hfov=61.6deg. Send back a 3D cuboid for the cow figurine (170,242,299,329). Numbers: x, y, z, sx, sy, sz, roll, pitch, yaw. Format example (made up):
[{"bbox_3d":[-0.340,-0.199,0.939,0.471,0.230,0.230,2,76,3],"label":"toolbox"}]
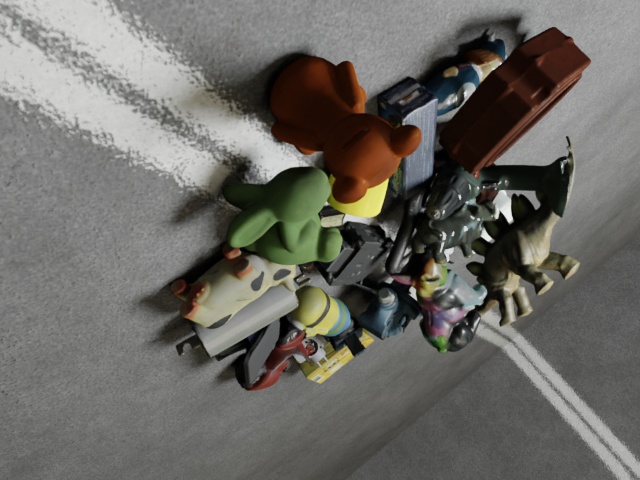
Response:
[{"bbox_3d":[-0.111,0.061,0.813,0.195,0.086,0.127,-38,145,-5],"label":"cow figurine"}]

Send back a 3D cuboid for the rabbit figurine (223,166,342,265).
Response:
[{"bbox_3d":[-0.046,-0.045,0.706,0.159,0.121,0.170,-4,157,-13],"label":"rabbit figurine"}]

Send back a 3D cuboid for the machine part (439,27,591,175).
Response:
[{"bbox_3d":[0.289,-0.202,0.804,0.201,0.087,0.201,-33,167,-38],"label":"machine part"}]

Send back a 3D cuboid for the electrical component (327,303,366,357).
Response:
[{"bbox_3d":[0.056,0.202,1.157,0.075,0.119,0.047,-32,150,-16],"label":"electrical component"}]

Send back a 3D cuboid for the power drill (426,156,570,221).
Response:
[{"bbox_3d":[0.293,-0.087,0.879,0.232,0.208,0.085,-58,144,-51],"label":"power drill"}]

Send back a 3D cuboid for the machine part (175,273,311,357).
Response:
[{"bbox_3d":[-0.125,0.118,0.885,0.243,0.079,0.079,-29,149,-14],"label":"machine part"}]

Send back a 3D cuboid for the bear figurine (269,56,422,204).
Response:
[{"bbox_3d":[0.030,-0.119,0.601,0.120,0.196,0.131,-46,151,8],"label":"bear figurine"}]

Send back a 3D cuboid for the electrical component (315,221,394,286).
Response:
[{"bbox_3d":[0.057,0.027,0.974,0.134,0.058,0.115,3,129,-50],"label":"electrical component"}]

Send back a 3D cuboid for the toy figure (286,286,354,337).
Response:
[{"bbox_3d":[0.004,0.141,1.054,0.180,0.082,0.089,24,95,-50],"label":"toy figure"}]

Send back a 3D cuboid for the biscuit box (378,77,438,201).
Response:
[{"bbox_3d":[0.132,-0.144,0.813,0.063,0.059,0.202,-33,150,-12],"label":"biscuit box"}]

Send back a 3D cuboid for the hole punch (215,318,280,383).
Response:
[{"bbox_3d":[-0.132,0.177,0.970,0.116,0.092,0.142,-53,159,-34],"label":"hole punch"}]

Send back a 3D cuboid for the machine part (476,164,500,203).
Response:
[{"bbox_3d":[0.287,-0.083,1.072,0.179,0.056,0.179,-26,147,-18],"label":"machine part"}]

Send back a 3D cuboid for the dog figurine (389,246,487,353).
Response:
[{"bbox_3d":[0.221,0.117,1.047,0.219,0.109,0.191,21,84,-44],"label":"dog figurine"}]

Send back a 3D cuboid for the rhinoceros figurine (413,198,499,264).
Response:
[{"bbox_3d":[0.248,-0.026,0.977,0.190,0.073,0.112,-18,120,-34],"label":"rhinoceros figurine"}]

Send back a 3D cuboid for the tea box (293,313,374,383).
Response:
[{"bbox_3d":[0.032,0.251,1.250,0.169,0.068,0.098,-39,151,0],"label":"tea box"}]

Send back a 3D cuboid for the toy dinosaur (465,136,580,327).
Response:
[{"bbox_3d":[0.397,0.018,1.068,0.105,0.199,0.471,-18,148,-36],"label":"toy dinosaur"}]

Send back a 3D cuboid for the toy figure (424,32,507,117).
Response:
[{"bbox_3d":[0.214,-0.236,0.779,0.154,0.058,0.064,-36,176,-6],"label":"toy figure"}]

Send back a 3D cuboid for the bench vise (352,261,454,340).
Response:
[{"bbox_3d":[0.174,0.108,1.165,0.240,0.129,0.223,-53,144,-15],"label":"bench vise"}]

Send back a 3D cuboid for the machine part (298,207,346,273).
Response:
[{"bbox_3d":[-0.002,-0.003,0.891,0.084,0.039,0.138,-20,145,-44],"label":"machine part"}]

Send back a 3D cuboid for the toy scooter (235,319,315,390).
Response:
[{"bbox_3d":[-0.080,0.242,1.106,0.184,0.075,0.135,-47,143,9],"label":"toy scooter"}]
